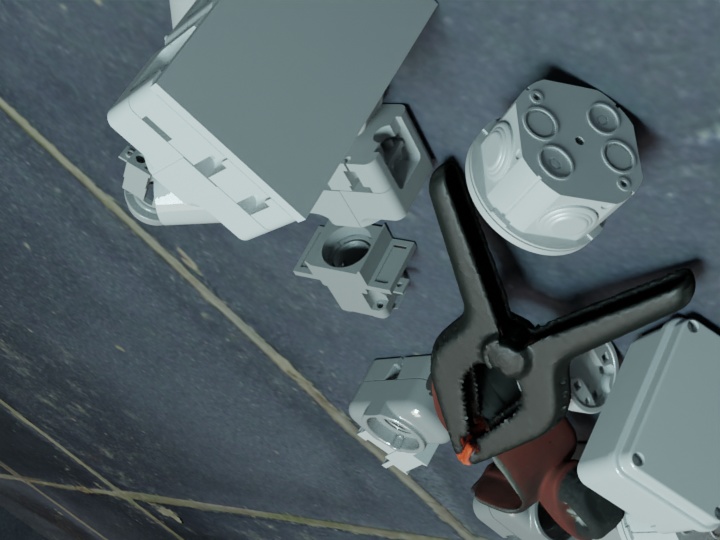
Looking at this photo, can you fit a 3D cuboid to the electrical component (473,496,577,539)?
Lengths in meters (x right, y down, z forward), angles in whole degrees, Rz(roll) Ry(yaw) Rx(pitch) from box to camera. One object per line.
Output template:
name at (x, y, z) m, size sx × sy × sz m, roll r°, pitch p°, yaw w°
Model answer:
electrical component at (0.156, 0.213, 0.945) m, size 0.095 × 0.053 × 0.059 m, roll 40°, pitch 151°, yaw -18°

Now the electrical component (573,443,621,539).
electrical component at (0.202, 0.188, 0.853) m, size 0.061 × 0.061 × 0.096 m, roll -8°, pitch 134°, yaw 49°

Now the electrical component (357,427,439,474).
electrical component at (0.035, 0.144, 0.961) m, size 0.064 × 0.042 × 0.081 m, roll 37°, pitch 151°, yaw -5°

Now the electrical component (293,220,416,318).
electrical component at (0.000, 0.000, 0.759) m, size 0.081 × 0.042 × 0.063 m, roll 12°, pitch 149°, yaw 32°

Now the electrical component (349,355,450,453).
electrical component at (0.039, 0.110, 0.882) m, size 0.054 × 0.059 × 0.095 m, roll 45°, pitch 149°, yaw -25°

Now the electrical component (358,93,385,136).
electrical component at (-0.016, -0.090, 0.605) m, size 0.043 × 0.062 × 0.043 m, roll 23°, pitch 151°, yaw 14°

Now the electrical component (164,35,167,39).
electrical component at (-0.100, -0.113, 0.666) m, size 0.077 × 0.044 × 0.079 m, roll 18°, pitch 150°, yaw 22°

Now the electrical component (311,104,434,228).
electrical component at (-0.008, -0.063, 0.653) m, size 0.089 × 0.050 × 0.055 m, roll 7°, pitch 144°, yaw 36°

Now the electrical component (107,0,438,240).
electrical component at (-0.040, -0.100, 0.518) m, size 0.089 × 0.150 × 0.062 m, roll 42°, pitch 148°, yaw -22°

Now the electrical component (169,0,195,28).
electrical component at (-0.067, -0.140, 0.591) m, size 0.079 × 0.044 × 0.077 m, roll 25°, pitch 152°, yaw 9°

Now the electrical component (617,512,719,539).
electrical component at (0.229, 0.176, 0.790) m, size 0.080 × 0.080 × 0.051 m, roll 43°, pitch 144°, yaw -22°

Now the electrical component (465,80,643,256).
electrical component at (0.098, -0.052, 0.543) m, size 0.080 × 0.080 × 0.051 m, roll 32°, pitch 147°, yaw -4°

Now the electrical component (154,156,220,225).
electrical component at (-0.098, -0.070, 0.726) m, size 0.077 × 0.044 × 0.079 m, roll -2°, pitch 111°, yaw 6°

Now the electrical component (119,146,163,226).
electrical component at (-0.147, -0.064, 0.790) m, size 0.066 × 0.048 × 0.055 m, roll 31°, pitch 144°, yaw -1°

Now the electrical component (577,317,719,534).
electrical component at (0.194, 0.095, 0.655) m, size 0.078 × 0.113 × 0.057 m, roll 33°, pitch 155°, yaw -6°

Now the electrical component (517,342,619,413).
electrical component at (0.139, 0.068, 0.726) m, size 0.055 × 0.055 × 0.047 m, roll 46°, pitch 152°, yaw -27°
